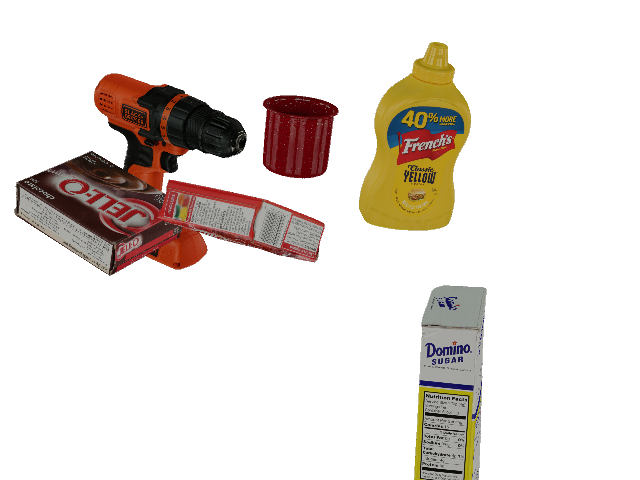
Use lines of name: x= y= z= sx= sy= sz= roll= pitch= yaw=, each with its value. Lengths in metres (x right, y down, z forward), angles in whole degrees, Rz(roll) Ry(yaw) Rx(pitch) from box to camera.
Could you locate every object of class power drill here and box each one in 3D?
power drill: x=-0.154 y=-0.067 z=1.102 sx=0.185 sy=0.188 sz=0.057 roll=24 pitch=35 yaw=29

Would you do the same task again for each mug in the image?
mug: x=-0.023 y=-0.131 z=1.327 sx=0.093 sy=0.081 sz=0.117 roll=16 pitch=25 yaw=21

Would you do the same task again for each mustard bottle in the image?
mustard bottle: x=0.100 y=-0.105 z=1.073 sx=0.096 sy=0.192 sz=0.058 roll=3 pitch=27 yaw=-12

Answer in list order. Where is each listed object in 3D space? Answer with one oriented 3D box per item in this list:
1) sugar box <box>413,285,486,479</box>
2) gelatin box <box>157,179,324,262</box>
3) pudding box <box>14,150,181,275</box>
sugar box: x=0.091 y=0.128 z=0.760 sx=0.048 sy=0.176 sz=0.093 roll=1 pitch=15 yaw=11
gelatin box: x=-0.049 y=-0.011 z=0.690 sx=0.073 sy=0.030 sz=0.089 roll=13 pitch=-3 yaw=28
pudding box: x=-0.185 y=-0.025 z=0.896 sx=0.114 sy=0.039 sz=0.089 roll=28 pitch=34 yaw=22
